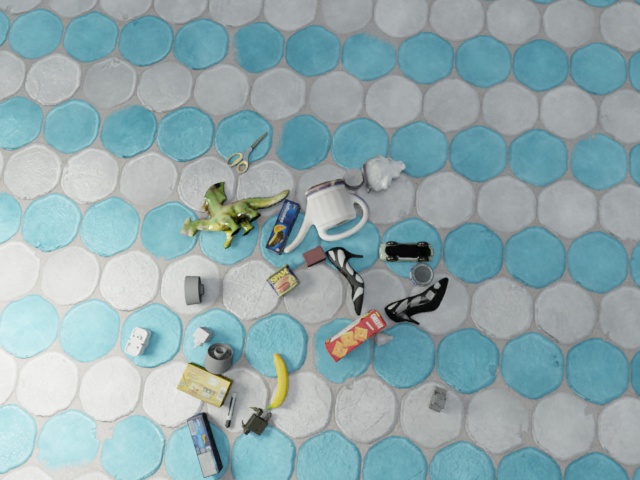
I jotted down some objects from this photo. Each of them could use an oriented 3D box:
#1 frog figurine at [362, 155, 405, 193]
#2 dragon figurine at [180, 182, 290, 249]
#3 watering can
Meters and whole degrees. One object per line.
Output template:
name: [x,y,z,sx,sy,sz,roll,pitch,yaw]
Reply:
frog figurine: [0.242,-0.255,1.926,0.159,0.120,0.140,-13,61,10]
dragon figurine: [-0.335,-0.127,1.924,0.414,0.120,0.245,-39,73,-15]
watering can: [0.006,-0.096,1.902,0.348,0.103,0.226,-19,79,-3]
